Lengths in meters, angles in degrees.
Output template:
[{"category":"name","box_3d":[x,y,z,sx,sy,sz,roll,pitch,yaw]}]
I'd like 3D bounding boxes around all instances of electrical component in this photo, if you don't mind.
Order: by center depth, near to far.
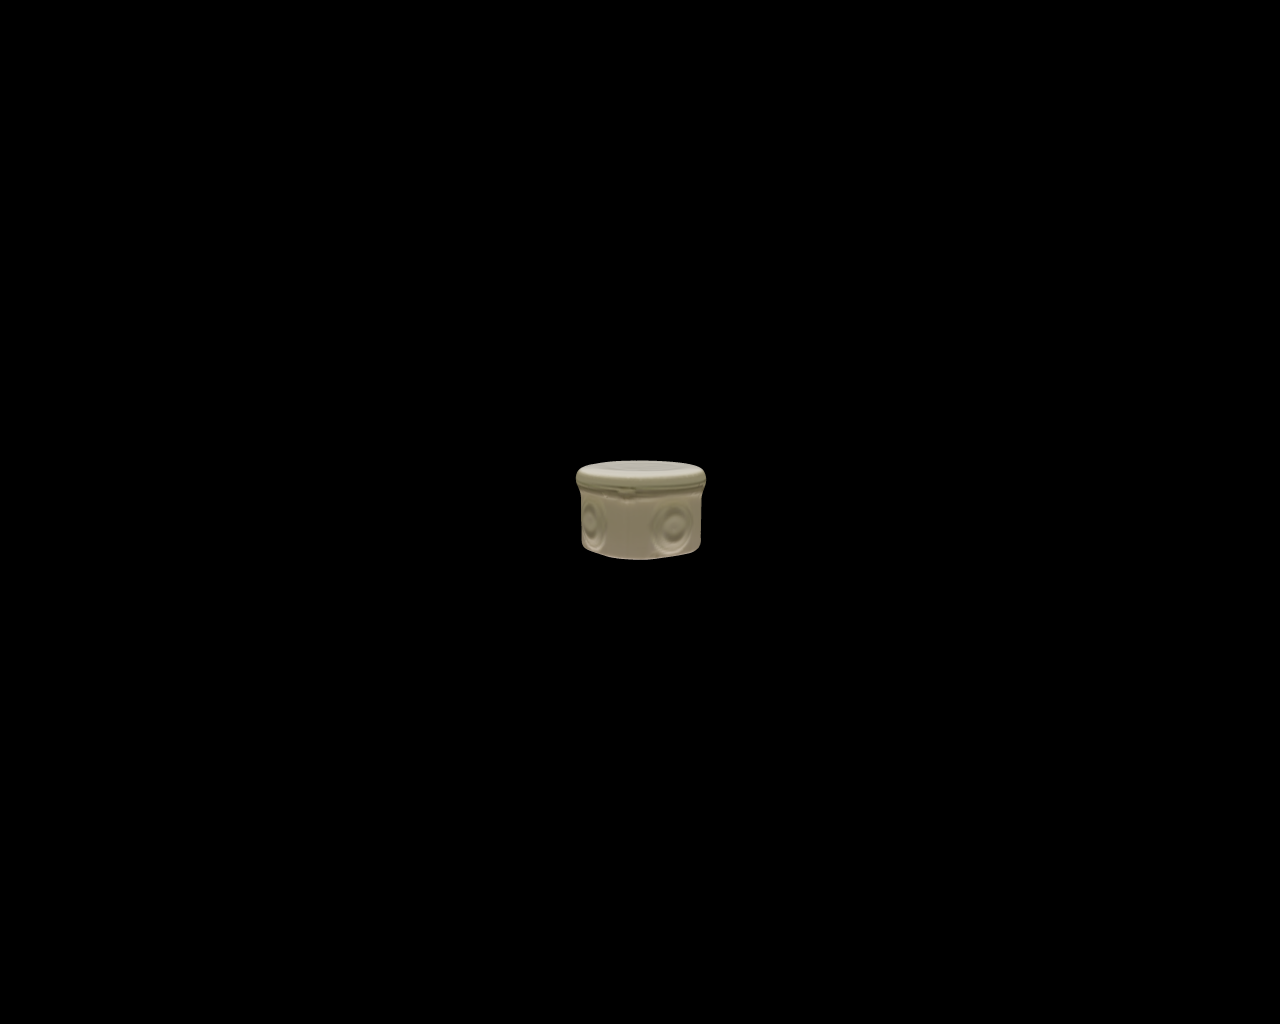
[{"category":"electrical component","box_3d":[0.001,-0.003,0.650,0.080,0.051,0.080,0,9,0]}]
